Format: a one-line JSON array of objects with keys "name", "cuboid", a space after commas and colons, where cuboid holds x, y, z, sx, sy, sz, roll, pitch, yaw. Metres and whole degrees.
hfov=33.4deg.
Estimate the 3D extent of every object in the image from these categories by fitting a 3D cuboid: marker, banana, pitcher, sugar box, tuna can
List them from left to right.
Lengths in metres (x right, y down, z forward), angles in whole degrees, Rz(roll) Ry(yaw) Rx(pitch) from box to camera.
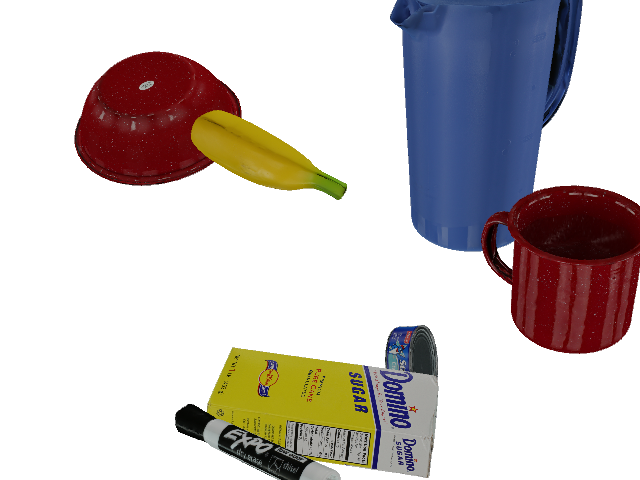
[{"name": "banana", "cuboid": [-0.058, -0.065, 0.778, 0.069, 0.037, 0.198, 37, -3, -34]}, {"name": "marker", "cuboid": [-0.040, 0.122, 0.622, 0.121, 0.020, 0.020, 16, 10, 37]}, {"name": "sugar box", "cuboid": [0.004, 0.135, 0.855, 0.176, 0.048, 0.093, 5, 25, 7]}, {"name": "tuna can", "cuboid": [0.105, 0.140, 1.227, 0.034, 0.086, 0.086, -5, -2, 26]}, {"name": "pitcher", "cuboid": [0.143, -0.119, 0.932, 0.149, 0.243, 0.145, 6, 33, 13]}]

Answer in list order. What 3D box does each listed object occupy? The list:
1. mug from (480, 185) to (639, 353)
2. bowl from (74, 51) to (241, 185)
[{"name": "mug", "cuboid": [0.160, 0.018, 0.721, 0.117, 0.081, 0.093, 20, 41, 31]}, {"name": "bowl", "cuboid": [-0.157, -0.126, 0.997, 0.162, 0.162, 0.055, 0, -41, 8]}]
